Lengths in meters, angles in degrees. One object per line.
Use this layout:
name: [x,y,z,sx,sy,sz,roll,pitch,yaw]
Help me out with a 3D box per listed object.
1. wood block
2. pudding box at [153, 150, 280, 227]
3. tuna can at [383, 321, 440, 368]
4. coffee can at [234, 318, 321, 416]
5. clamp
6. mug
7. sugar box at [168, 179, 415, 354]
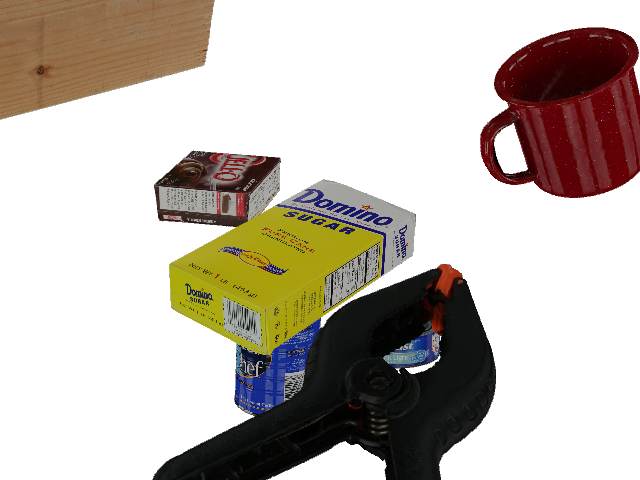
wood block: [-0.194,-0.173,0.841,0.205,0.091,0.090,-22,53,-35]
pudding box: [-0.093,-0.049,0.988,0.090,0.039,0.113,4,24,11]
tuna can: [0.072,0.093,1.017,0.086,0.034,0.086,-1,13,0]
coffee can: [-0.051,0.128,1.279,0.103,0.140,0.103,2,18,-1]
clamp: [0.029,0.075,0.424,0.120,0.039,0.171,30,51,21]
mug: [0.160,-0.077,0.707,0.117,0.081,0.093,-29,33,-7]
sugar box: [-0.017,0.013,0.785,0.093,0.048,0.175,23,39,31]
